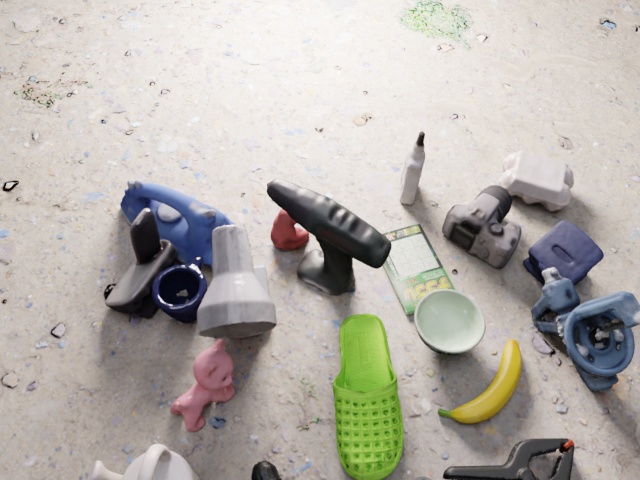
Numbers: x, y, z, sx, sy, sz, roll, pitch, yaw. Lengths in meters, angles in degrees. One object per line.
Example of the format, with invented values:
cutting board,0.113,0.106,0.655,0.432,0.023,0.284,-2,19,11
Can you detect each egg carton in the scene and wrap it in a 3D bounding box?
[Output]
egg carton,0.448,-0.123,1.190,0.150,0.069,0.107,18,57,9

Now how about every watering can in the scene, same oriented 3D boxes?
watering can,-0.226,0.340,0.776,0.173,0.194,0.101,-9,57,-8

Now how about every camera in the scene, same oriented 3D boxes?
camera,0.333,-0.043,1.112,0.143,0.101,0.137,35,62,19

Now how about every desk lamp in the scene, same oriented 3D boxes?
desk lamp,-0.137,0.086,0.937,0.118,0.213,0.203,-6,57,-6

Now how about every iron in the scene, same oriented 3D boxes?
iron,-0.283,-0.055,1.067,0.258,0.141,0.119,24,59,13

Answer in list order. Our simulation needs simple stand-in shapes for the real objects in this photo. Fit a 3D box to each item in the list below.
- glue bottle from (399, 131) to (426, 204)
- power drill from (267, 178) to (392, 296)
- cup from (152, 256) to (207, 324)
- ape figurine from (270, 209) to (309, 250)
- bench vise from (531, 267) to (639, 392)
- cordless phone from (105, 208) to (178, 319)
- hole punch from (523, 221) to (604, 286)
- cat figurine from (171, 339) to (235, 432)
glue bottle,0.187,-0.150,1.133,0.037,0.173,0.078,7,56,3
power drill,0.009,0.004,1.002,0.229,0.208,0.076,24,59,13
cup,-0.232,0.093,0.999,0.091,0.095,0.118,18,57,9
ape figurine,-0.060,-0.028,1.089,0.076,0.092,0.077,-21,60,-15
bench vise,0.432,0.127,0.933,0.122,0.220,0.207,-34,64,-22
cordless phone,-0.315,0.037,0.978,0.094,0.185,0.148,19,58,10
hole punch,0.454,0.035,1.072,0.101,0.091,0.108,-31,63,-21
cat figurine,-0.181,0.224,0.901,0.067,0.118,0.128,35,62,19
